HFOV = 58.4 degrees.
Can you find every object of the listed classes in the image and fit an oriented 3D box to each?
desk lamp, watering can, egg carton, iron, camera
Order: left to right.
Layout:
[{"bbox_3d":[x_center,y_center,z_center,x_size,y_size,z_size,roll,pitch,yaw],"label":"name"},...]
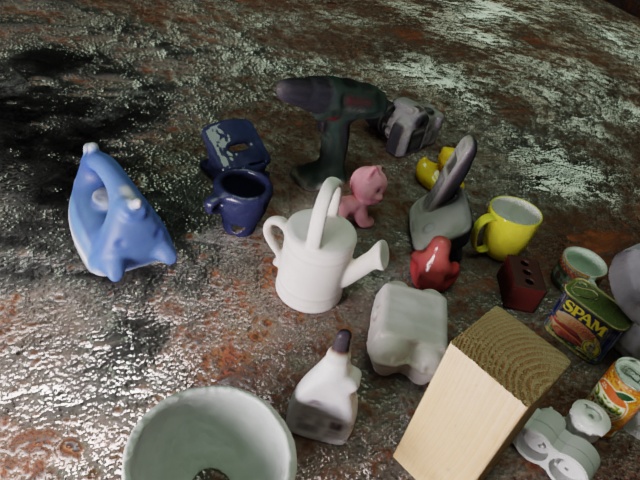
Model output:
[{"bbox_3d":[-0.302,-0.063,0.819,0.119,0.141,0.257,-19,49,-34],"label":"iron"},{"bbox_3d":[0.008,0.002,0.790,0.173,0.194,0.101,7,39,-8],"label":"watering can"},{"bbox_3d":[0.175,-0.264,1.233,0.143,0.101,0.136,-26,53,-38],"label":"camera"},{"bbox_3d":[0.120,0.121,0.778,0.107,0.069,0.150,14,39,0],"label":"egg carton"},{"bbox_3d":[0.498,0.084,0.819,0.204,0.213,0.117,-9,44,-25],"label":"desk lamp"}]

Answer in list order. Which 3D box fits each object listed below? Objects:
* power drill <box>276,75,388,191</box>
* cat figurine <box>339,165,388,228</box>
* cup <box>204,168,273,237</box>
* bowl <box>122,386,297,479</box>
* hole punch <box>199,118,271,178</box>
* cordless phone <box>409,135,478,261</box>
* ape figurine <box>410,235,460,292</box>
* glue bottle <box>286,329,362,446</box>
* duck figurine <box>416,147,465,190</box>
[{"bbox_3d":[0.011,-0.195,1.017,0.230,0.208,0.075,-17,48,-32],"label":"power drill"},{"bbox_3d":[0.062,-0.079,0.964,0.128,0.118,0.067,-19,49,-34],"label":"cat figurine"},{"bbox_3d":[-0.131,-0.046,0.886,0.091,0.095,0.118,35,44,25],"label":"cup"},{"bbox_3d":[-0.109,0.234,0.571,0.167,0.075,0.167,8,39,-7],"label":"bowl"},{"bbox_3d":[-0.146,-0.154,1.014,0.109,0.091,0.100,-21,50,-35],"label":"hole punch"},{"bbox_3d":[0.215,-0.070,0.944,0.094,0.185,0.147,8,39,-6],"label":"cordless phone"},{"bbox_3d":[0.179,0.032,0.885,0.077,0.092,0.076,29,42,19],"label":"ape figurine"},{"bbox_3d":[0.012,0.157,0.621,0.078,0.173,0.037,15,39,2],"label":"glue bottle"},{"bbox_3d":[0.243,-0.143,1.119,0.104,0.086,0.078,30,42,20],"label":"duck figurine"}]
